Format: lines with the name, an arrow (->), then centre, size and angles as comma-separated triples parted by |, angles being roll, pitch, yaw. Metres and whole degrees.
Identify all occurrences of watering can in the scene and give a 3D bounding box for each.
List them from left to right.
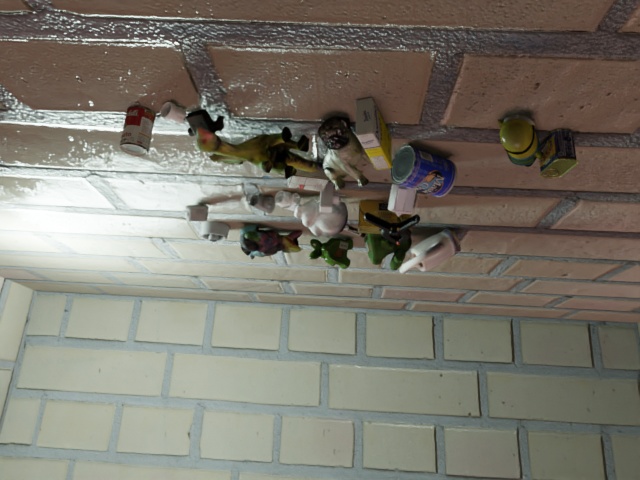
watering can -> 0.399, 0.054, 1.922 | 0.225, 0.105, 0.345 | -29, -8, -4

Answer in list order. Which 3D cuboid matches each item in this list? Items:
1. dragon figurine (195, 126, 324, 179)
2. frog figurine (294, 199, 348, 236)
dragon figurine -> -0.163, -0.219, 1.323 | 0.243, 0.122, 0.409 | 7, -2, 26
frog figurine -> 0.005, -0.083, 1.649 | 0.158, 0.136, 0.125 | 21, 19, -29
